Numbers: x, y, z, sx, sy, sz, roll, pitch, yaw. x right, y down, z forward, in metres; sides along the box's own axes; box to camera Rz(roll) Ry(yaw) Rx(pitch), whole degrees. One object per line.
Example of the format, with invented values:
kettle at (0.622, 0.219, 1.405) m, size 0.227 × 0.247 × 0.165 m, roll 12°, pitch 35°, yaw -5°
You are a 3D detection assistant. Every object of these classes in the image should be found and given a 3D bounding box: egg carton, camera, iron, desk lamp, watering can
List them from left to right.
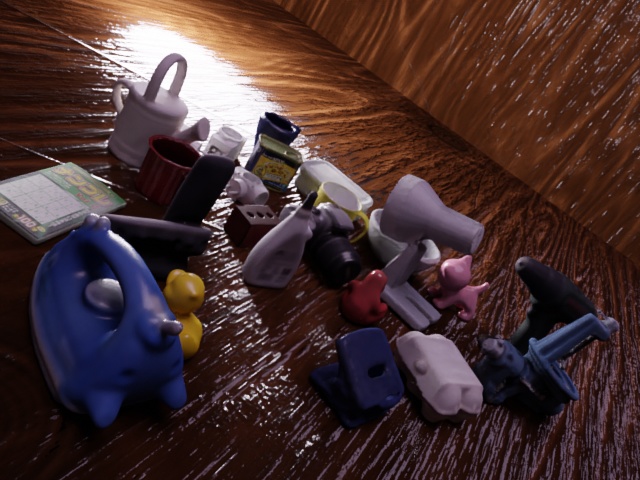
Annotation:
iron at (-0.220, 0.055, 0.589) m, size 0.119 × 0.141 × 0.257 m, roll 0°, pitch 42°, yaw -49°
watering can at (-0.263, -0.217, 0.950) m, size 0.173 × 0.194 × 0.101 m, roll 25°, pitch 27°, yaw -17°
camera at (0.009, 0.004, 0.990) m, size 0.144 × 0.100 × 0.136 m, roll 9°, pitch 35°, yaw -41°
desk lamp at (0.181, 0.017, 1.035) m, size 0.203 × 0.213 × 0.118 m, roll 43°, pitch 27°, yaw 19°
egg carton at (0.176, 0.205, 0.870) m, size 0.108 × 0.069 × 0.150 m, roll 13°, pitch 32°, yaw -36°

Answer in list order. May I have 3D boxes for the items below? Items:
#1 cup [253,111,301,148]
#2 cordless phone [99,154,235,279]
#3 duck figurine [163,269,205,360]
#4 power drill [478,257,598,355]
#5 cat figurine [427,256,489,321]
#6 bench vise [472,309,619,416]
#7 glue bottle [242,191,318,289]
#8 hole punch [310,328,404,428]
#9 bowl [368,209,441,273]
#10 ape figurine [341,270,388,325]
cup at (-0.099, -0.219, 1.258) m, size 0.091 × 0.095 × 0.118 m, roll 46°, pitch 28°, yaw 24°
cordless phone at (-0.199, -0.045, 0.735) m, size 0.148 × 0.185 × 0.094 m, roll 5°, pitch 37°, yaw -45°
duck figurine at (-0.164, 0.081, 0.672) m, size 0.078 × 0.086 × 0.104 m, roll 13°, pitch 32°, yaw -36°
power drill at (0.397, 0.145, 1.070) m, size 0.230 × 0.208 × 0.075 m, roll 21°, pitch 28°, yaw -24°
cat figurine at (0.277, 0.086, 1.137) m, size 0.128 × 0.117 × 0.067 m, roll 24°, pitch 27°, yaw -19°
bench vise at (0.374, 0.198, 0.938) m, size 0.208 × 0.219 × 0.121 m, roll 13°, pitch 32°, yaw -36°
glue bottle at (-0.048, -0.002, 0.850) m, size 0.078 × 0.173 × 0.037 m, roll 12°, pitch 33°, yaw -38°
hole punch at (0.062, 0.179, 0.758) m, size 0.109 × 0.091 × 0.101 m, roll -2°, pitch 43°, yaw -51°
bowl at (0.158, 0.015, 1.172) m, size 0.168 × 0.074 × 0.167 m, roll 27°, pitch 26°, yaw -14°
ape figurine at (0.079, 0.088, 0.934) m, size 0.077 × 0.092 × 0.076 m, roll 47°, pitch 29°, yaw 26°
